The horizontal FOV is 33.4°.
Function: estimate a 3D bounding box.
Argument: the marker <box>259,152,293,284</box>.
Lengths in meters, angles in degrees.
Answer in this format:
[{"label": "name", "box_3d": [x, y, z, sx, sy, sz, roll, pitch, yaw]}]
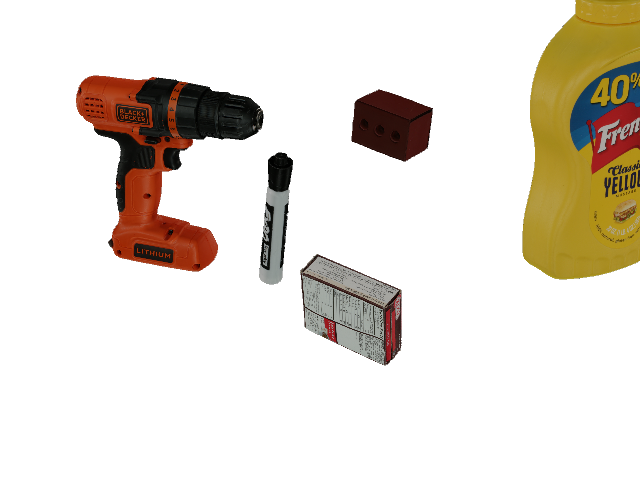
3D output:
[{"label": "marker", "box_3d": [-0.034, -0.016, 0.822, 0.020, 0.121, 0.020, 4, 40, -4]}]

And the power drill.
[{"label": "power drill", "box_3d": [-0.141, -0.065, 1.030, 0.185, 0.188, 0.057, 10, 30, 17]}]

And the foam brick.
[{"label": "foam brick", "box_3d": [0.081, -0.133, 1.223, 0.078, 0.053, 0.051, 24, 36, 30]}]

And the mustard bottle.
[{"label": "mustard bottle", "box_3d": [0.172, -0.075, 0.648, 0.096, 0.192, 0.058, -15, 29, -22]}]

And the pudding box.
[{"label": "pudding box", "box_3d": [0.034, 0.075, 1.162, 0.114, 0.090, 0.039, 21, 46, 26]}]
